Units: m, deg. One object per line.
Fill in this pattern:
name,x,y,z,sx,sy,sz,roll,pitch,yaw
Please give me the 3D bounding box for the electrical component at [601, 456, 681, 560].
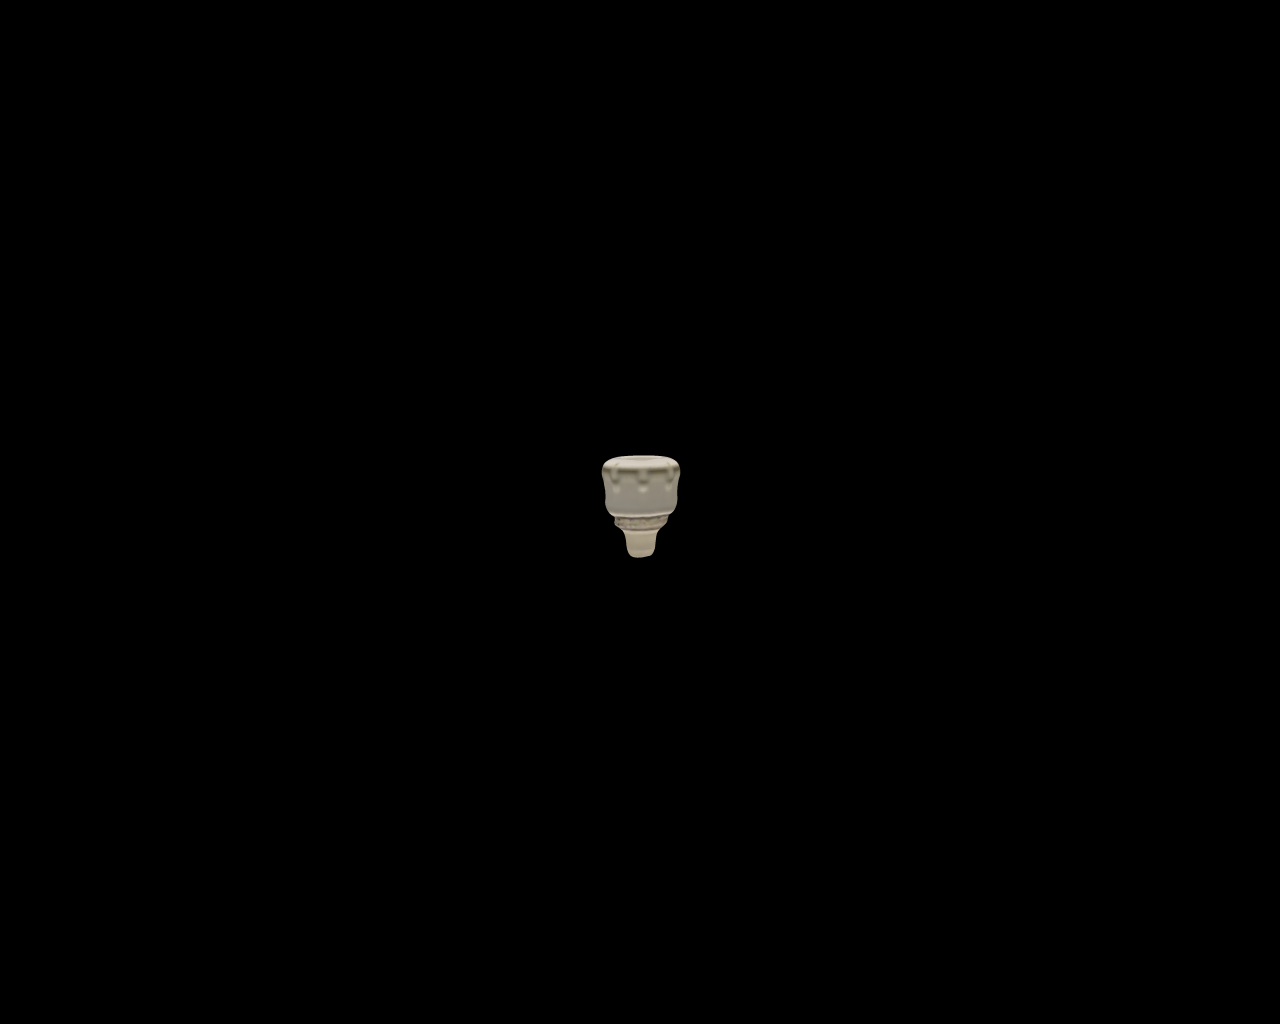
electrical component,0.001,-0.003,0.650,0.048,0.062,0.048,0,7,0
